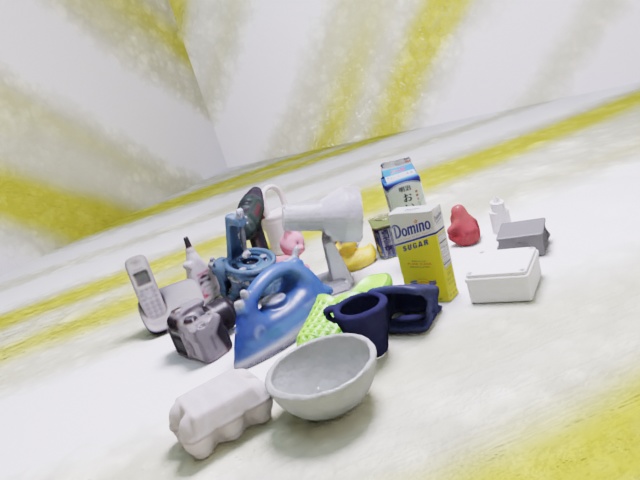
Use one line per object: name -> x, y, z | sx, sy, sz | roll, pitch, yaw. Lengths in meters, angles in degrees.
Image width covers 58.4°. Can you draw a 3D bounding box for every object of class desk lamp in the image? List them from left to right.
desk lamp -> 0.011, 0.004, 1.233 | 0.203, 0.214, 0.117 | -19, 17, -4

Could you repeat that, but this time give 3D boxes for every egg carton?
egg carton -> -0.146, 0.252, 0.847 | 0.151, 0.069, 0.107 | -26, 18, -26

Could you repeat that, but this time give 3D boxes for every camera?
camera -> -0.225, 0.164, 1.156 | 0.137, 0.101, 0.142 | -30, 21, -36

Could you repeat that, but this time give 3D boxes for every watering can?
watering can -> -0.109, -0.065, 1.614 | 0.172, 0.194, 0.101 | -11, 18, 21

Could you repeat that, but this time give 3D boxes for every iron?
iron -> -0.092, 0.121, 1.090 | 0.118, 0.141, 0.259 | -3, 22, 40

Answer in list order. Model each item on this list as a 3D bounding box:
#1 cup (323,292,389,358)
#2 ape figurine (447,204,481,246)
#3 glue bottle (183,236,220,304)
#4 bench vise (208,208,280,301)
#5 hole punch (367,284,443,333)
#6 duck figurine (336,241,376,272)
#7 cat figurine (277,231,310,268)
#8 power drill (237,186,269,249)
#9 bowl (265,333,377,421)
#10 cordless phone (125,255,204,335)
cup -> 0.064, 0.145, 0.934 | 0.117, 0.095, 0.092 | -7, 20, 32
ape figurine -> 0.316, -0.037, 1.272 | 0.078, 0.092, 0.076 | -18, 17, -2
glue bottle -> -0.302, 0.072, 1.405 | 0.037, 0.173, 0.078 | -2, 22, 41
bench vise -> -0.198, 0.039, 1.325 | 0.207, 0.220, 0.122 | -10, 18, 23
hole punch -> 0.146, 0.102, 0.995 | 0.108, 0.091, 0.101 | -7, 20, 32
duck figurine -> 0.075, 0.021, 1.341 | 0.104, 0.086, 0.077 | -17, 17, 1
cat figurine -> -0.081, 0.030, 1.414 | 0.128, 0.118, 0.067 | -29, 20, -35
power drill -> -0.161, -0.018, 1.490 | 0.075, 0.209, 0.229 | -15, 17, 10
bowl -> 0.009, 0.207, 0.824 | 0.167, 0.075, 0.167 | -16, 17, 5
cordless phone -> -0.358, 0.109, 1.319 | 0.148, 0.185, 0.094 | -23, 18, -19
